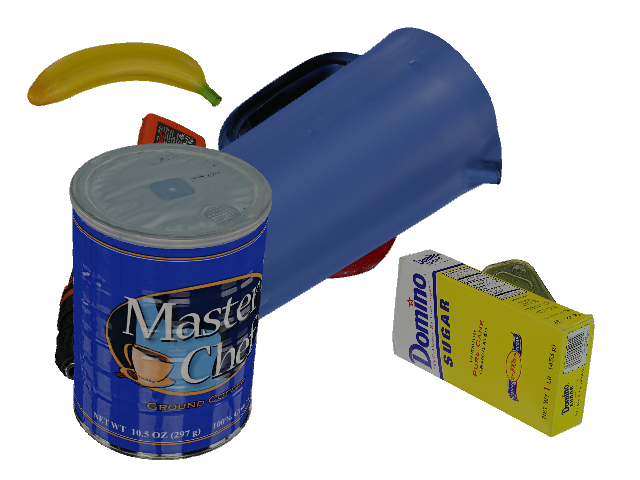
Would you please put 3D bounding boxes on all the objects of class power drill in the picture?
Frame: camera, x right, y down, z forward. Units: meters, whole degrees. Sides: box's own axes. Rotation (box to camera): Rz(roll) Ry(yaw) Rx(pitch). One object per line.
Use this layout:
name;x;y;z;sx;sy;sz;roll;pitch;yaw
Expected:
power drill;-0.161;0.003;0.876;0.057;0.188;0.184;25;29;-19

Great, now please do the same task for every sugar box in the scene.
sugar box;0.133;0.078;0.859;0.048;0.093;0.176;-14;25;-40

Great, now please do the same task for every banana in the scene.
banana;-0.192;-0.163;1.039;0.197;0.070;0.037;-6;-39;-30

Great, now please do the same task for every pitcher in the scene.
pitcher;-0.006;-0.046;0.762;0.242;0.145;0.149;-33;10;-23

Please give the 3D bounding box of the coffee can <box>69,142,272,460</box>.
coffee can;-0.083;0.032;0.579;0.102;0.140;0.103;5;30;-3

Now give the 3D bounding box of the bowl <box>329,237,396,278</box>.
bowl;0.011;0.001;1.107;0.162;0.055;0.162;-4;13;1

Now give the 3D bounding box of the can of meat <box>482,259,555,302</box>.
can of meat;0.195;0.085;1.061;0.057;0.102;0.084;-14;-42;-14
